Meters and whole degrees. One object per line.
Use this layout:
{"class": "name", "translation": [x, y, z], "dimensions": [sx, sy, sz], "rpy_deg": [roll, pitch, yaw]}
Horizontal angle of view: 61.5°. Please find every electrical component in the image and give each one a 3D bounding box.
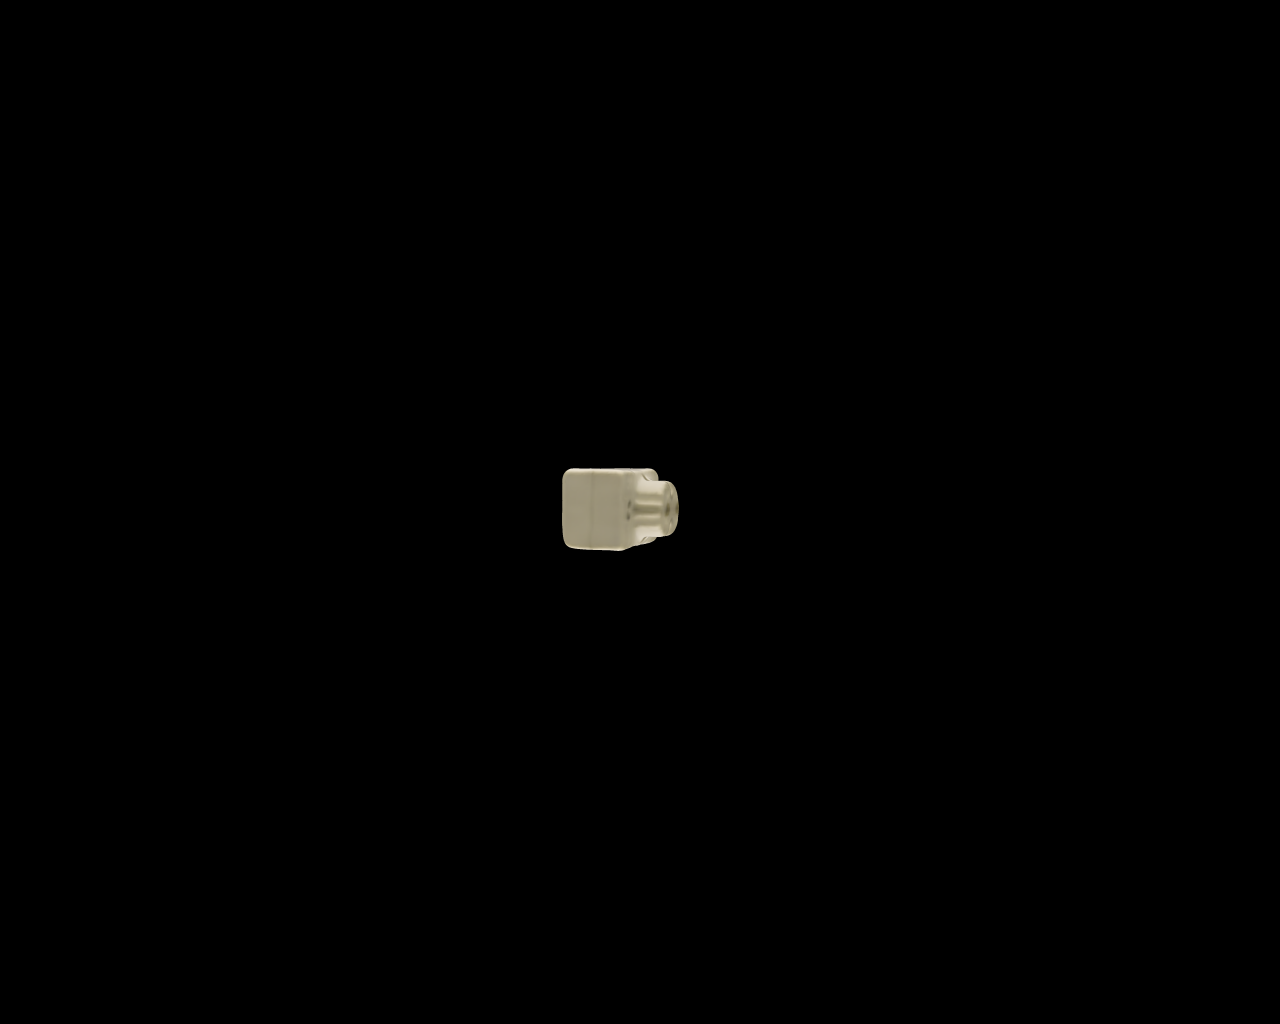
{"class": "electrical component", "translation": [0.001, -0.003, 0.650], "dimensions": [0.077, 0.047, 0.066], "rpy_deg": [1, 3, 20]}
